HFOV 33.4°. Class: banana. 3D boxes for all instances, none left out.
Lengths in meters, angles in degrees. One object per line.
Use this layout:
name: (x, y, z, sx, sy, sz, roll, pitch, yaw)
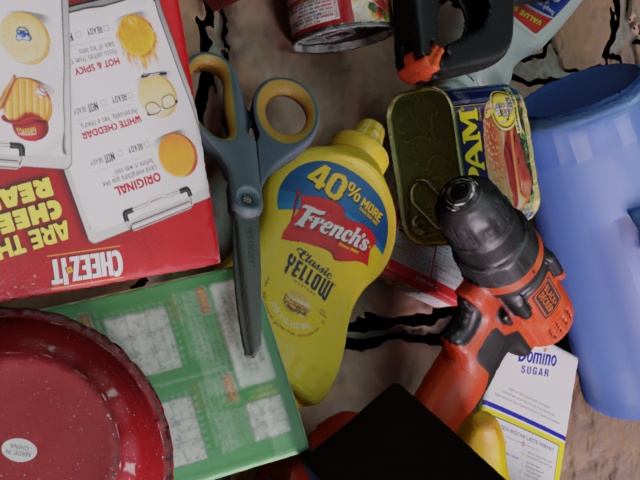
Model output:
banana: (0.123, 0.172, 0.668, 0.197, 0.070, 0.037, 50, 35, -28)

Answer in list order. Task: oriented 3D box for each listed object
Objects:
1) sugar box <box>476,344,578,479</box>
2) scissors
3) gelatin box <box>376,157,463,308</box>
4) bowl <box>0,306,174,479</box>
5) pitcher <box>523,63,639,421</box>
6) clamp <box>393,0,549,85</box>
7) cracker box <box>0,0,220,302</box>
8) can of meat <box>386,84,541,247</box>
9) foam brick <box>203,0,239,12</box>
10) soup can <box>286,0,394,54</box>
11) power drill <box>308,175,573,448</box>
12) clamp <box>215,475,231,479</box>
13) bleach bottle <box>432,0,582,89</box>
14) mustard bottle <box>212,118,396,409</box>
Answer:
sugar box: (0.127, 0.152, 0.753, 0.093, 0.048, 0.176, 28, 64, -33)
scissors: (-0.027, -0.028, 0.613, 0.096, 0.016, 0.202, -6, 61, -27)
gelatin box: (0.071, -0.006, 0.741, 0.073, 0.030, 0.089, 26, 67, -33)
bowl: (-0.141, 0.102, 0.487, 0.162, 0.055, 0.162, 7, 69, -18)
pitcher: (0.226, 0.004, 0.770, 0.144, 0.149, 0.243, -40, 115, -39)
clamp: (0.109, -0.172, 0.714, 0.164, 0.036, 0.209, 36, 56, -22)
cracker box: (-0.151, -0.079, 0.543, 0.163, 0.072, 0.214, -9, 90, -39)
can of meat: (0.097, -0.052, 0.709, 0.083, 0.058, 0.102, -12, 95, -42)
foam brick: (-0.062, -0.188, 0.644, 0.078, 0.053, 0.051, 47, 57, -26)
soup can: (0.007, -0.178, 0.689, 0.068, 0.069, 0.102, -9, 88, -40)
power drill: (0.076, 0.068, 0.653, 0.187, 0.057, 0.184, -52, 140, -7)
clamp: (-0.136, 0.138, 0.545, 0.120, 0.039, 0.171, 49, 57, -3)
bleach bottle: (0.156, -0.189, 0.818, 0.102, 0.068, 0.250, 46, 60, -26)
mustard bottle: (-0.004, 0.001, 0.659, 0.096, 0.058, 0.191, 35, 61, -15)
